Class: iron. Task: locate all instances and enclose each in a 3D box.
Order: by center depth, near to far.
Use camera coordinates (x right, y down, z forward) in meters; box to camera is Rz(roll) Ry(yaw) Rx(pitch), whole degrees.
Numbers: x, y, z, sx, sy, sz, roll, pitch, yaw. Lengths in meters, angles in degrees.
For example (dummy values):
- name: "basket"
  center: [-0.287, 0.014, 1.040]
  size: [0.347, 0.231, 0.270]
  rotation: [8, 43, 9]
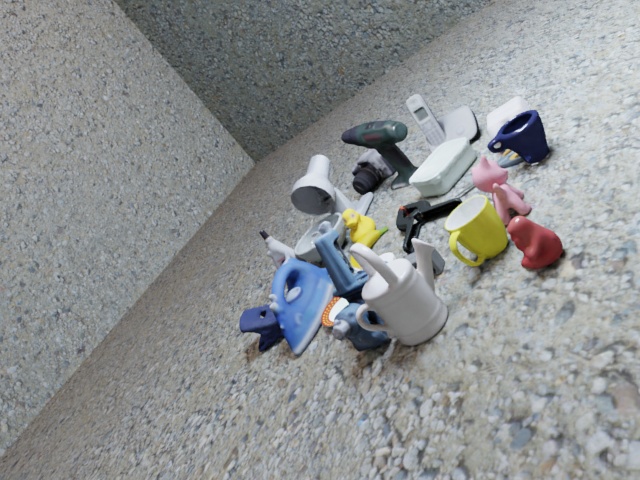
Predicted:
- name: "iron"
  center: [-0.062, 0.133, 1.303]
  size: [0.118, 0.141, 0.258]
  rotation: [-32, 19, 27]

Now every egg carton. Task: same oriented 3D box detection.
- name: "egg carton"
  center: [0.445, -0.274, 1.340]
  size: [0.107, 0.069, 0.150]
  rotation: [-32, 19, 28]

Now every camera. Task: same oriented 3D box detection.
- name: "camera"
  center: [0.144, -0.208, 1.776]
  size: [0.137, 0.101, 0.142]
  rotation: [-50, 19, -28]

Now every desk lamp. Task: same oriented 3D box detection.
- name: "desk lamp"
  center: [0.029, -0.129, 1.633]
  size: [0.117, 0.214, 0.203]
  rotation: [-28, 22, 37]

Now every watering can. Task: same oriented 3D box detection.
- name: "watering can"
  center: [0.124, 0.071, 0.962]
  size: [0.173, 0.194, 0.100]
  rotation: [-50, 19, -28]

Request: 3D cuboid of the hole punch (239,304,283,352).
- name: "hole punch"
  center: [-0.132, 0.196, 1.385]
  size: [0.101, 0.091, 0.108]
  rotation: [-38, 17, 11]

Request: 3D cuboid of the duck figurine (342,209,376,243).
- name: "duck figurine"
  center: [0.094, -0.047, 1.507]
  size: [0.077, 0.086, 0.104]
  rotation: [-34, 19, 22]

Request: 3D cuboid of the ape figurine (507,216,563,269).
- name: "ape figurine"
  center: [0.323, 0.000, 0.885]
  size: [0.076, 0.092, 0.078]
  rotation: [-29, 21, 33]

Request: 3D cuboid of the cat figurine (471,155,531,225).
- name: "cat figurine"
  center: [0.331, -0.104, 1.083]
  size: [0.067, 0.118, 0.128]
  rotation: [-35, 18, 19]

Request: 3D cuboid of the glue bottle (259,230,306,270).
- name: "glue bottle"
  center: [-0.109, 0.038, 1.587]
  size: [0.078, 0.173, 0.037]
  rotation: [-36, 18, 16]

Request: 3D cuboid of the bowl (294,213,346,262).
- name: "bowl"
  center: [0.014, 0.006, 1.569]
  size: [0.167, 0.075, 0.167]
  rotation: [-37, 17, 14]

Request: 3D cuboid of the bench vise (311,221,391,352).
- name: "bench vise"
  center: [0.061, 0.077, 1.039]
  size: [0.121, 0.220, 0.207]
  rotation: [-34, 18, 21]

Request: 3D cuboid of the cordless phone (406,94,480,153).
- name: "cordless phone"
  center: [0.326, -0.326, 1.529]
  size: [0.147, 0.185, 0.094]
  rotation: [-30, 20, 32]

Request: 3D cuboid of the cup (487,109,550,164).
- name: "cup"
  center: [0.413, -0.196, 1.172]
  size: [0.117, 0.095, 0.091]
  rotation: [-34, 18, 21]

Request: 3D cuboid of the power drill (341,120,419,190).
- name: "power drill"
  center: [0.181, -0.245, 1.601]
  size: [0.076, 0.209, 0.229]
  rotation: [-50, 19, -26]
